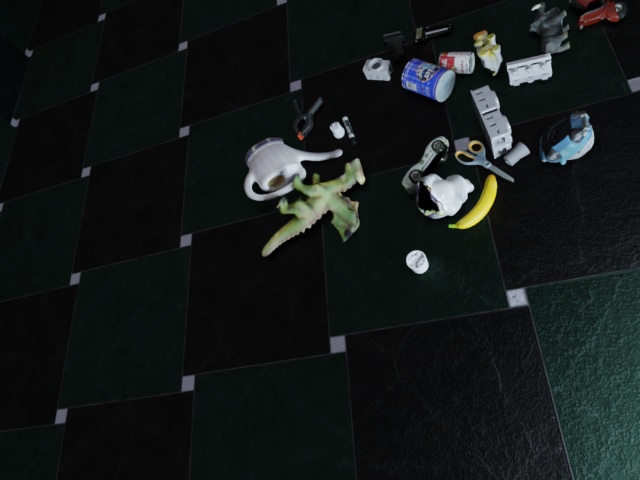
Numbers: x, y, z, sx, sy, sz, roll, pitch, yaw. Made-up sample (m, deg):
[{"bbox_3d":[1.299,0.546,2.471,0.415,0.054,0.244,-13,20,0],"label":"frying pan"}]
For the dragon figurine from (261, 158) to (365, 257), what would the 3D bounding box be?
[{"bbox_3d":[0.005,-0.081,1.613,0.244,0.121,0.411,27,87,24],"label":"dragon figurine"}]

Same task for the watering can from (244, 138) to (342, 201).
[{"bbox_3d":[-0.114,-0.265,1.754,0.349,0.102,0.228,-31,58,-7],"label":"watering can"}]

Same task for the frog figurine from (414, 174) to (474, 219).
[{"bbox_3d":[0.356,-0.137,1.489,0.161,0.120,0.139,-27,64,-32],"label":"frog figurine"}]
